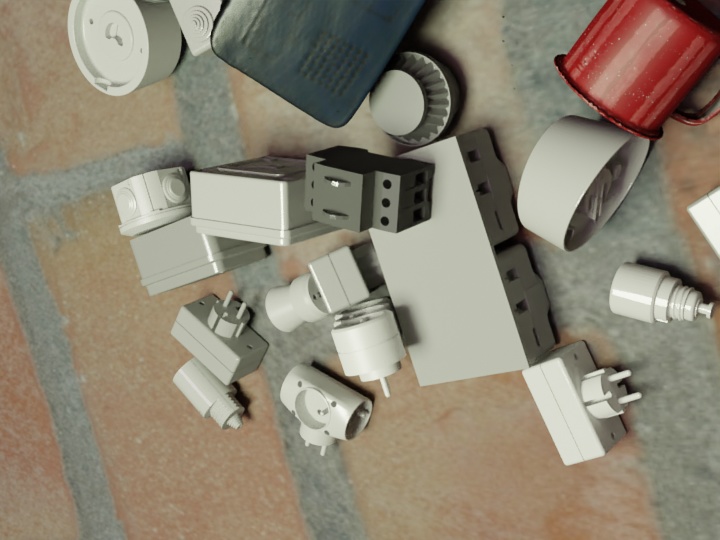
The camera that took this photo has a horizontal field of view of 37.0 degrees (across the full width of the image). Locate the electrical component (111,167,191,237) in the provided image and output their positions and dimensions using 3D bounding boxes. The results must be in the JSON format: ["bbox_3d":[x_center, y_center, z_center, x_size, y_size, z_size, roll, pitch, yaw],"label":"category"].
[{"bbox_3d":[-0.199,-0.065,1.043,0.080,0.080,0.051,-17,90,38],"label":"electrical component"}]

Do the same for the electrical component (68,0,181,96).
[{"bbox_3d":[-0.216,-0.223,1.015,0.108,0.060,0.108,15,116,33],"label":"electrical component"}]

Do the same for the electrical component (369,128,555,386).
[{"bbox_3d":[0.078,-0.010,0.872,0.105,0.060,0.186,-15,96,38],"label":"electrical component"}]

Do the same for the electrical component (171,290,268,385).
[{"bbox_3d":[-0.132,0.054,1.053,0.083,0.047,0.075,40,124,19],"label":"electrical component"}]

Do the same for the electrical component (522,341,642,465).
[{"bbox_3d":[0.183,0.099,0.839,0.076,0.047,0.083,-25,89,38],"label":"electrical component"}]

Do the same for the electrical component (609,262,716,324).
[{"bbox_3d":[0.221,0.020,0.791,0.078,0.040,0.040,16,114,31],"label":"electrical component"}]

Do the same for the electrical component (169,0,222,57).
[{"bbox_3d":[-0.120,-0.230,0.921,0.048,0.100,0.099,-23,91,26],"label":"electrical component"}]

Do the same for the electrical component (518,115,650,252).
[{"bbox_3d":[0.161,-0.062,0.773,0.064,0.099,0.099,27,119,34],"label":"electrical component"}]

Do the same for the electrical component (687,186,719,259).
[{"bbox_3d":[0.281,-0.031,0.726,0.076,0.047,0.083,-37,82,39],"label":"electrical component"}]

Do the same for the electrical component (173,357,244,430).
[{"bbox_3d":[-0.148,0.129,1.091,0.081,0.043,0.043,46,126,15],"label":"electrical component"}]

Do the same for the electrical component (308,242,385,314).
[{"bbox_3d":[0.000,0.000,0.930,0.076,0.083,0.047,-24,91,0],"label":"electrical component"}]

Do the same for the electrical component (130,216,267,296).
[{"bbox_3d":[-0.154,-0.020,1.026,0.113,0.078,0.057,-17,92,38],"label":"electrical component"}]

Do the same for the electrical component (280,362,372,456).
[{"bbox_3d":[-0.036,0.138,1.013,0.077,0.044,0.079,27,119,27],"label":"electrical component"}]

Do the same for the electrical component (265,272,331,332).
[{"bbox_3d":[-0.053,0.029,0.989,0.055,0.045,0.045,-23,91,38],"label":"electrical component"}]

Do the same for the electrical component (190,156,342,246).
[{"bbox_3d":[-0.074,-0.063,0.934,0.109,0.109,0.056,9,107,34],"label":"electrical component"}]

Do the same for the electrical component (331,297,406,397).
[{"bbox_3d":[0.013,0.070,0.906,0.052,0.138,0.073,-18,95,2],"label":"electrical component"}]
